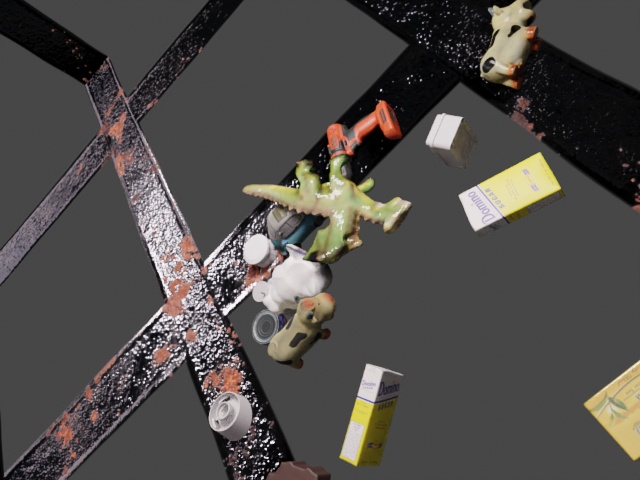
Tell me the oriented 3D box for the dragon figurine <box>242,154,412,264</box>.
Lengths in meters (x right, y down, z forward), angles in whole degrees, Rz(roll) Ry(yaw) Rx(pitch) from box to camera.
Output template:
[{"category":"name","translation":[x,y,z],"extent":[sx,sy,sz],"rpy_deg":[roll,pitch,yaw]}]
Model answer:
[{"category":"dragon figurine","translation":[0.004,-0.058,1.161],"extent":[0.409,0.249,0.119],"rpy_deg":[-9,-37,16]}]

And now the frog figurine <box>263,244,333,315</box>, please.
[{"category":"frog figurine","translation":[-0.051,0.104,1.183],"extent":[0.138,0.160,0.122],"rpy_deg":[25,-3,16]}]
